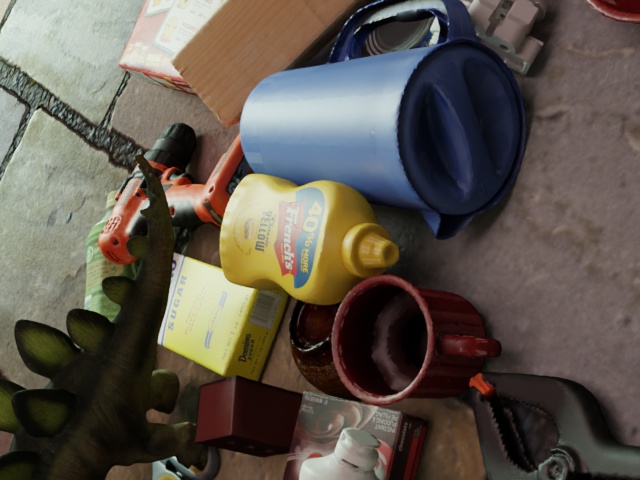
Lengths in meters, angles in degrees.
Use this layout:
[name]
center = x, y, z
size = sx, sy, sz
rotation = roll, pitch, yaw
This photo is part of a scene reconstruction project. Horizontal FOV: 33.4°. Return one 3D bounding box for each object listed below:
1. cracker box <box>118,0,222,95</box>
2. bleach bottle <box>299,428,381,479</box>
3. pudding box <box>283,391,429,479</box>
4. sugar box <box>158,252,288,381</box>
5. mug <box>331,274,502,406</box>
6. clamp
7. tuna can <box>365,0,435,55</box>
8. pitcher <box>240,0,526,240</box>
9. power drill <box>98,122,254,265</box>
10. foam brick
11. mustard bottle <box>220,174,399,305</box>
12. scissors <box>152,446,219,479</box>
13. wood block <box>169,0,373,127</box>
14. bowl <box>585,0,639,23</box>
[cracker box]
center = -0.121, -0.268, 1.189
size = 0.164, 0.072, 0.214
rotation = 20, 86, 50
[bleach bottle]
center = -0.018, 0.250, 0.775
size = 0.103, 0.067, 0.251
rotation = 27, 103, 33
[pudding box]
center = 0.025, 0.172, 0.832
size = 0.114, 0.039, 0.090
rotation = 2, 74, 49
[sugar box]
center = -0.109, 0.071, 1.028
size = 0.177, 0.048, 0.093
rotation = 14, 82, 49
[mug]
center = 0.078, 0.075, 0.778
size = 0.117, 0.081, 0.093
rotation = -4, 80, 42
[clamp]
center = 0.160, 0.162, 0.688
size = 0.210, 0.036, 0.164
rotation = 39, 103, 49
[tuna can]
center = 0.081, -0.193, 0.953
size = 0.086, 0.033, 0.086
rotation = -24, 55, 39
[pitcher]
center = 0.040, -0.102, 0.881
size = 0.243, 0.145, 0.149
rotation = 8, 55, 53
[power drill]
center = -0.129, -0.061, 1.090
size = 0.188, 0.057, 0.184
rotation = -11, 46, 43
[foam brick]
center = -0.060, 0.152, 0.908
size = 0.053, 0.078, 0.051
rotation = -21, 58, 43
[mustard bottle]
center = -0.006, 0.001, 0.839
size = 0.192, 0.058, 0.096
rotation = 10, 86, 53
[scissors]
center = -0.166, 0.216, 1.043
size = 0.202, 0.016, 0.096
rotation = 3, 74, 49
[wood block]
center = -0.036, -0.211, 1.015
size = 0.206, 0.091, 0.090
rotation = -38, 4, 35
[bowl]
center = 0.260, -0.215, 0.746
size = 0.162, 0.055, 0.162
rotation = -24, 55, 39
